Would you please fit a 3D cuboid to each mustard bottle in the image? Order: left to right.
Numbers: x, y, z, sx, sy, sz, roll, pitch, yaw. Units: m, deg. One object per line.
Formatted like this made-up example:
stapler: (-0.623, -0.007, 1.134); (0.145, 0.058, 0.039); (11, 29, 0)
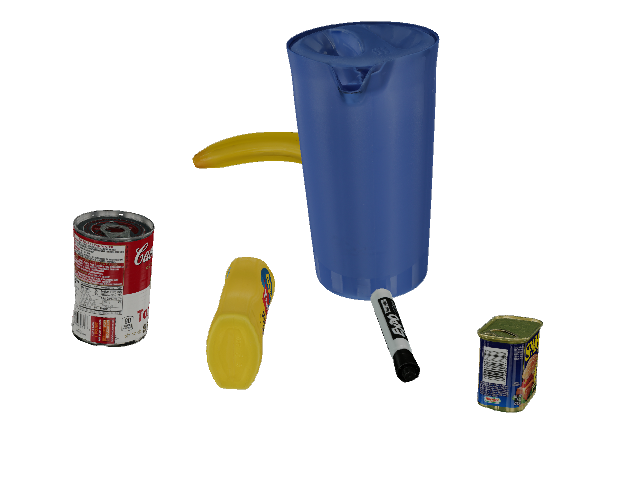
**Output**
mustard bottle: (-0.084, 0.073, 1.177); (0.058, 0.096, 0.191); (2, 28, 3)

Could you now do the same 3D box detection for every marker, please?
marker: (0.060, 0.077, 0.873); (0.020, 0.020, 0.121); (0, 27, -9)

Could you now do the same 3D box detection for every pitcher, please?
pitcher: (0.045, -0.077, 0.988); (0.149, 0.243, 0.145); (-21, 31, -31)

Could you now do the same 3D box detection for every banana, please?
banana: (-0.058, -0.108, 1.319); (0.198, 0.037, 0.069); (7, 38, 17)

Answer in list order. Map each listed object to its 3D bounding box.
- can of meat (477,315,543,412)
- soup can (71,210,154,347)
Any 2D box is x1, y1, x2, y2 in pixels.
can of meat: (0.208, 0.135, 1.179); (0.058, 0.084, 0.102); (6, 10, 23)
soup can: (-0.180, 0.033, 0.921); (0.068, 0.102, 0.068); (6, 20, -2)
